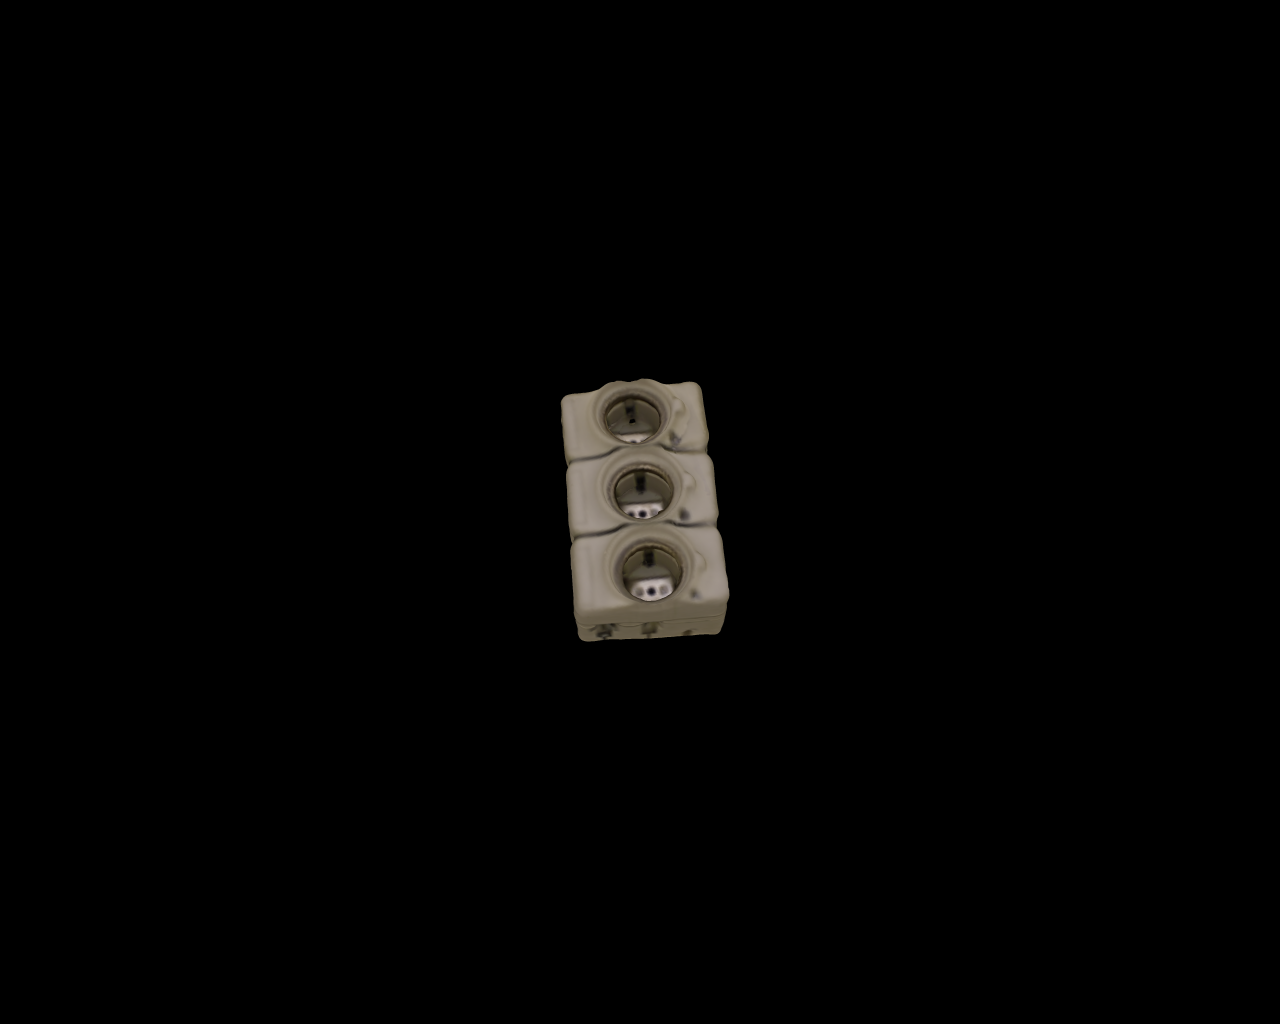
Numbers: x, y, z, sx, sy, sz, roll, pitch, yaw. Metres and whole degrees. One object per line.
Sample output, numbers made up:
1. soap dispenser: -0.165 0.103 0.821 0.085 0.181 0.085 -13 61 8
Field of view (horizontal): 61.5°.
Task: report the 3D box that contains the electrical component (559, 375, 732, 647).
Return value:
1. electrical component: 0.001 -0.003 0.650 0.089 0.150 0.061 -4 -28 -2
